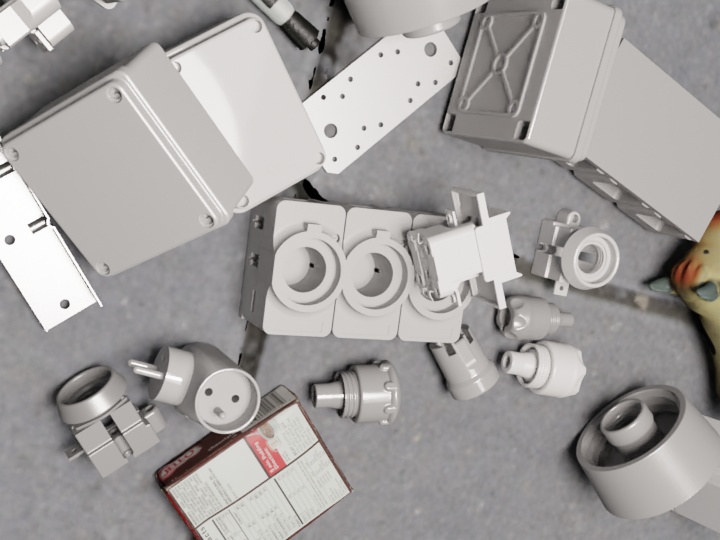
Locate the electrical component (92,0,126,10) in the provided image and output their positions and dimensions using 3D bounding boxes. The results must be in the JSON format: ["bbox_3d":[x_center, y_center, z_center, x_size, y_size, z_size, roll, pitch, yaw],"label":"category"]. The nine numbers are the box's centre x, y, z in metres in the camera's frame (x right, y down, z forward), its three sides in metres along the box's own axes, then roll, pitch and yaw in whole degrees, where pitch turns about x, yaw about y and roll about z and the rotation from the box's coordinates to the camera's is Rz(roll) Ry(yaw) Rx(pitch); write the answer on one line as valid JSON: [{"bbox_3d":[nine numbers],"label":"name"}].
[{"bbox_3d":[-0.162,-0.221,0.656,0.100,0.048,0.099,33,86,-27],"label":"electrical component"}]

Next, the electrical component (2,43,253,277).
[{"bbox_3d":[-0.141,-0.064,0.656,0.108,0.109,0.056,56,33,-21],"label":"electrical component"}]

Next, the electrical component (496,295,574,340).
[{"bbox_3d":[0.139,0.038,0.838,0.061,0.035,0.035,4,97,-26],"label":"electrical component"}]

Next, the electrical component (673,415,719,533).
[{"bbox_3d":[0.298,0.172,0.888,0.057,0.113,0.078,-38,112,-16],"label":"electrical component"}]

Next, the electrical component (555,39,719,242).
[{"bbox_3d":[0.214,-0.099,0.832,0.150,0.062,0.089,32,86,-25],"label":"electrical component"}]

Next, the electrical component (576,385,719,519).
[{"bbox_3d":[0.224,0.137,0.855,0.108,0.108,0.060,-41,106,-12],"label":"electrical component"}]

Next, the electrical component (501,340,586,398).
[{"bbox_3d":[0.141,0.076,0.841,0.062,0.043,0.043,11,95,-23],"label":"electrical component"}]

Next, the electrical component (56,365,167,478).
[{"bbox_3d":[-0.168,0.097,0.709,0.066,0.048,0.055,-32,118,-16],"label":"electrical component"}]

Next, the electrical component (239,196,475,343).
[{"bbox_3d":[0.000,0.000,0.756,0.150,0.062,0.089,4,97,-24],"label":"electrical component"}]

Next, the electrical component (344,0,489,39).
[{"bbox_3d":[0.040,-0.190,0.718,0.108,0.108,0.060,-27,115,-17],"label":"electrical component"}]

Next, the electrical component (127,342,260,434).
[{"bbox_3d":[-0.114,0.072,0.711,0.079,0.077,0.043,18,92,-25],"label":"electrical component"}]

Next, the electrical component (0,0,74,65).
[{"bbox_3d":[-0.218,-0.156,0.637,0.057,0.058,0.078,-44,113,-14],"label":"electrical component"}]

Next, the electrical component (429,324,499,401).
[{"bbox_3d":[0.078,0.069,0.815,0.040,0.040,0.046,-33,104,-15],"label":"electrical component"}]

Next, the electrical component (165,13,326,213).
[{"bbox_3d":[-0.081,-0.103,0.705,0.078,0.057,0.113,-31,110,-16],"label":"electrical component"}]

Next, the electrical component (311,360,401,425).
[{"bbox_3d":[-0.004,0.090,0.781,0.062,0.048,0.048,-1,99,-17],"label":"electrical component"}]

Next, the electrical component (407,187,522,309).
[{"bbox_3d":[0.068,-0.012,0.725,0.064,0.042,0.081,-18,105,-18],"label":"electrical component"}]

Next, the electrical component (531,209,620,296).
[{"bbox_3d":[0.167,-0.011,0.830,0.048,0.055,0.066,10,95,-25],"label":"electrical component"}]

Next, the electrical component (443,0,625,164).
[{"bbox_3d":[0.120,-0.137,0.757,0.056,0.109,0.108,14,93,-30],"label":"electrical component"}]
